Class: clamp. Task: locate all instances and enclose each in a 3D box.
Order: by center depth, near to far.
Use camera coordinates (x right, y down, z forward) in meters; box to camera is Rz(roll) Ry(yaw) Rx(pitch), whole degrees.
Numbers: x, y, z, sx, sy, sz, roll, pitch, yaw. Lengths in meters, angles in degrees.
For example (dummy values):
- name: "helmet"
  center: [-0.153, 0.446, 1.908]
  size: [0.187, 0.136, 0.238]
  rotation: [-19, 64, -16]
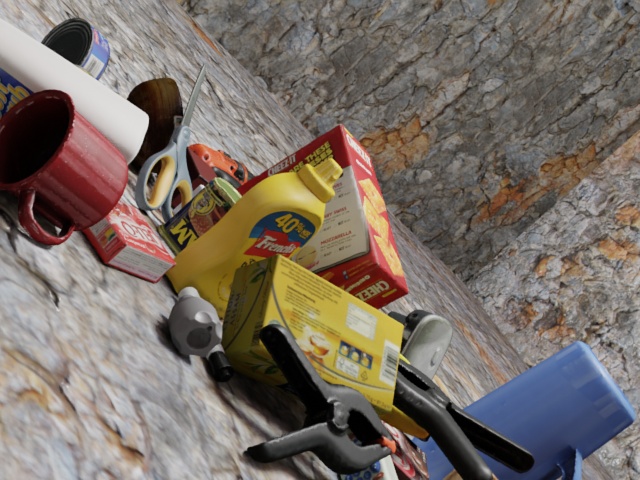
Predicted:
- name: "clamp"
  center: [0.001, 0.144, 0.919]
  size: [0.171, 0.039, 0.120]
  rotation: [27, 58, -45]
- name: "clamp"
  center: [0.119, 0.172, 1.064]
  size: [0.210, 0.036, 0.164]
  rotation: [41, 12, 30]

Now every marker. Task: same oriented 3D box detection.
- name: "marker"
  center: [-0.102, 0.085, 0.954]
  size: [0.020, 0.020, 0.121]
  rotation: [40, 11, -41]

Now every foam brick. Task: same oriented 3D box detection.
- name: "foam brick"
  center: [-0.153, -0.065, 1.275]
  size: [0.051, 0.053, 0.078]
  rotation: [42, 10, -35]

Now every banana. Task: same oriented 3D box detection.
- name: "banana"
  center: [0.021, 0.150, 1.090]
  size: [0.197, 0.037, 0.069]
  rotation: [23, 29, -15]

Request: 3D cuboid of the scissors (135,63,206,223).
- name: "scissors"
  center: [-0.148, -0.097, 1.185]
  size: [0.096, 0.016, 0.201]
  rotation: [64, 38, -39]

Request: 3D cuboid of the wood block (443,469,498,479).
- name: "wood block"
  center: [0.139, 0.283, 1.011]
  size: [0.091, 0.090, 0.206]
  rotation: [48, 8, 8]

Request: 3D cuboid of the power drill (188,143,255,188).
- name: "power drill"
  center: [-0.095, -0.044, 1.471]
  size: [0.188, 0.057, 0.184]
  rotation: [49, 12, 27]

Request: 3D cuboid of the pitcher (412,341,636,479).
- name: "pitcher"
  center: [0.228, 0.228, 1.187]
  size: [0.149, 0.243, 0.145]
  rotation: [55, 8, 6]

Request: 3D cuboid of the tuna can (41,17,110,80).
- name: "tuna can"
  center: [-0.274, -0.200, 1.176]
  size: [0.033, 0.086, 0.086]
  rotation: [40, 11, -50]

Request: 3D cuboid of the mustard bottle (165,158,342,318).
- name: "mustard bottle"
  center: [-0.054, -0.009, 1.032]
  size: [0.096, 0.192, 0.058]
  rotation: [36, 15, -53]

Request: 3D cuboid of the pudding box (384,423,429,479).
- name: "pudding box"
  center: [0.070, 0.224, 1.107]
  size: [0.090, 0.039, 0.113]
  rotation: [45, 8, -6]

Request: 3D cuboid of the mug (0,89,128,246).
- name: "mug"
  center: [-0.208, -0.049, 0.846]
  size: [0.081, 0.093, 0.117]
  rotation: [46, 38, -47]

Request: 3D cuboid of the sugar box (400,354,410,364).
- name: "sugar box"
  center: [0.012, 0.103, 1.195]
  size: [0.093, 0.048, 0.176]
  rotation: [42, -12, -35]

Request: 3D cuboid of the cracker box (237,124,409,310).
- name: "cracker box"
  center: [-0.008, 0.001, 1.153]
  size: [0.072, 0.164, 0.214]
  rotation: [43, 25, -42]

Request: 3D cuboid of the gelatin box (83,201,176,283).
- name: "gelatin box"
  center: [-0.176, -0.004, 0.955]
  size: [0.073, 0.030, 0.089]
  rotation: [52, 9, 25]

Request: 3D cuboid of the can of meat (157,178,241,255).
- name: "can of meat"
  center: [-0.106, -0.003, 1.120]
  size: [0.102, 0.084, 0.057]
  rotation: [51, 9, 19]

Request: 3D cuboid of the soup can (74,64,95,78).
- name: "soup can"
  center: [-0.242, -0.121, 1.036]
  size: [0.068, 0.068, 0.102]
  rotation: [42, 11, -34]

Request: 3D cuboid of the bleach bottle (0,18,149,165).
- name: "bleach bottle"
  center: [-0.274, -0.137, 0.907]
  size: [0.250, 0.103, 0.068]
  rotation: [34, 44, -26]
